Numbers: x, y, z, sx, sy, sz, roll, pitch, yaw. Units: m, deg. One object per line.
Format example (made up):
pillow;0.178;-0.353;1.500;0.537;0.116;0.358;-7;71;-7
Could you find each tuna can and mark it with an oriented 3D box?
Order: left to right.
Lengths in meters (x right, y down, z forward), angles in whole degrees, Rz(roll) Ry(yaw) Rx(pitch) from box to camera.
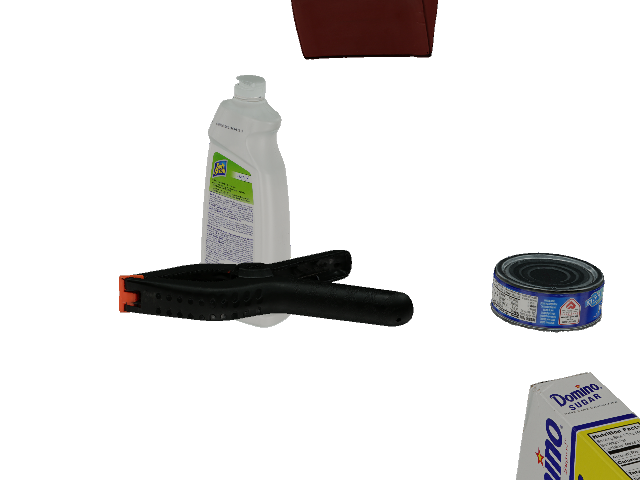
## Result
tuna can;0.177;0.039;0.831;0.086;0.034;0.086;1;19;0

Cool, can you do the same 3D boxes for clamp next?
clamp;-0.043;0.038;0.801;0.209;0.036;0.165;-3;11;-22

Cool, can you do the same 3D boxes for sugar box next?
sugar box;0.156;0.149;0.510;0.048;0.093;0.176;-9;28;-22

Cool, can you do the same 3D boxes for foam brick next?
foam brick;0.027;-0.141;0.618;0.078;0.053;0.051;1;-32;14

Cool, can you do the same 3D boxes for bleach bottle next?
bleach bottle;-0.072;-0.042;1.098;0.103;0.251;0.068;16;25;26
